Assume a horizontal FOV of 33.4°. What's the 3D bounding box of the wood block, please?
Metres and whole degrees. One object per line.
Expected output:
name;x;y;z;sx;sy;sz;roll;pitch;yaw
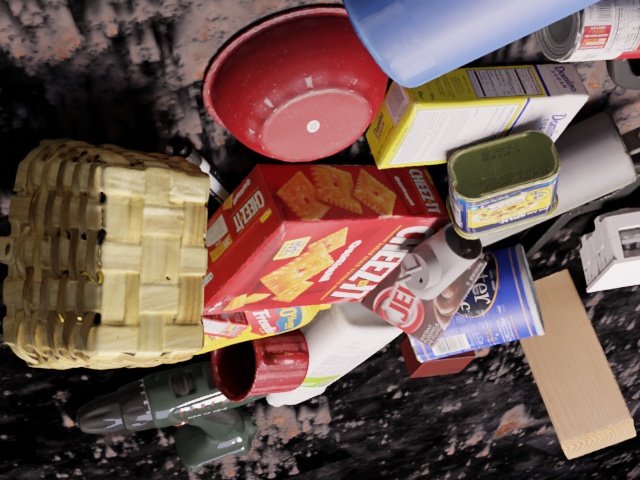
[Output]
wood block;0.311;0.156;1.337;0.091;0.206;0.090;-22;151;9

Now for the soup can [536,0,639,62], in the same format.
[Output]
soup can;0.233;-0.178;0.855;0.102;0.068;0.069;-6;149;-19

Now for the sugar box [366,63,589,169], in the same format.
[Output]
sugar box;0.138;-0.111;0.945;0.176;0.048;0.093;-8;152;-24

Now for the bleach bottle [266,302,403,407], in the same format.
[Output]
bleach bottle;-0.003;0.139;1.288;0.102;0.068;0.251;4;147;-33

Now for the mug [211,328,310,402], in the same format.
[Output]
mug;-0.059;0.134;1.211;0.081;0.093;0.117;1;171;-39

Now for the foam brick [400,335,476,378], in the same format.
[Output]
foam brick;0.152;0.143;1.390;0.078;0.051;0.053;-3;150;-25

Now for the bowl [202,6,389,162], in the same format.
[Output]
bowl;-0.010;-0.111;0.853;0.162;0.055;0.162;-13;151;-8

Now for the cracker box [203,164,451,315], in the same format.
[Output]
cracker box;-0.007;0.001;1.009;0.213;0.072;0.164;-2;149;-41

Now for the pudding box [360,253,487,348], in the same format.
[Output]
pudding box;0.108;0.042;1.111;0.113;0.090;0.039;-60;175;14

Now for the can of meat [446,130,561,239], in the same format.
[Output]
can of meat;0.165;-0.050;0.964;0.102;0.057;0.084;-16;157;2

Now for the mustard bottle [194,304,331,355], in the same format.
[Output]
mustard bottle;-0.066;0.069;1.133;0.191;0.058;0.096;-13;143;-9

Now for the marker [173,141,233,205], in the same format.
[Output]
marker;-0.097;-0.054;0.942;0.020;0.020;0.121;-23;151;10

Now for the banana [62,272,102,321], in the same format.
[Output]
banana;-0.200;0.048;1.014;0.198;0.070;0.037;-36;138;18

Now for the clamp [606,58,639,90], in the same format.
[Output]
clamp;0.323;-0.163;0.961;0.120;0.039;0.171;-37;146;29

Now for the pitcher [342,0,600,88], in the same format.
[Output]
pitcher;0.130;-0.209;0.702;0.243;0.149;0.144;-26;166;22

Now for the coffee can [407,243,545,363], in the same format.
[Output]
coffee can;0.167;0.070;1.178;0.140;0.103;0.102;-15;152;13

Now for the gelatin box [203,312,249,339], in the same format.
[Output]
gelatin box;-0.114;0.049;1.039;0.073;0.089;0.030;15;135;-45

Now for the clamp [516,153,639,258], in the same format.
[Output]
clamp;0.266;-0.043;1.142;0.210;0.036;0.164;-24;153;20
